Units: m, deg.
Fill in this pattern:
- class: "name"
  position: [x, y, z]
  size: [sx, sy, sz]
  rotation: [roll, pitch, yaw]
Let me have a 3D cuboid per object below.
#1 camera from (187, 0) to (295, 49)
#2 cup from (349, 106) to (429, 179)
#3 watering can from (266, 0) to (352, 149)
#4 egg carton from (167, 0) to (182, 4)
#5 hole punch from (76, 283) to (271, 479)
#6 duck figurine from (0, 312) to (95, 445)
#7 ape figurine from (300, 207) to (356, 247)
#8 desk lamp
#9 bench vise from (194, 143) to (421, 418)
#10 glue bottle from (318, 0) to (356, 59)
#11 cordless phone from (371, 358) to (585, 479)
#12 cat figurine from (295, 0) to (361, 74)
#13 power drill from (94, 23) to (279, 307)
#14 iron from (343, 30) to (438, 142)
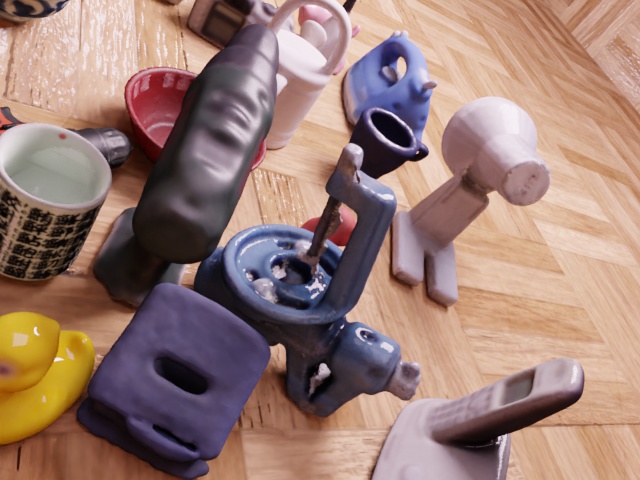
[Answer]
- class: "camera"
  position: [-0.105, -0.347, 0.854]
  size: [0.143, 0.100, 0.137]
  rotation: [26, 40, -19]
- class: "cup"
  position: [0.084, -0.117, 0.794]
  size: [0.118, 0.094, 0.091]
  rotation: [17, 43, -29]
- class: "watering can"
  position: [-0.036, -0.220, 0.710]
  size: [0.101, 0.193, 0.172]
  rotation: [18, 42, -27]
- class: "egg carton"
  position: [-0.240, -0.414, 0.829]
  size: [0.150, 0.069, 0.107]
  rotation: [29, 39, -16]
- class: "hole punch"
  position: [-0.102, 0.103, 0.416]
  size: [0.109, 0.091, 0.101]
  rotation: [33, 38, -11]
- class: "duck figurine"
  position: [-0.191, 0.078, 0.367]
  size: [0.105, 0.086, 0.077]
  rotation: [-16, 64, -48]
- class: "ape figurine"
  position: [0.006, 0.002, 0.609]
  size: [0.076, 0.092, 0.077]
  rotation: [21, 41, -24]
- class: "desk lamp"
  position: [0.196, -0.059, 0.735]
  size: [0.118, 0.213, 0.203]
  rotation: [28, 39, -17]
- class: "bench vise"
  position: [0.017, 0.034, 0.481]
  size: [0.208, 0.219, 0.121]
  rotation: [31, 38, -12]
- class: "glue bottle"
  position: [0.006, -0.281, 0.825]
  size: [0.078, 0.173, 0.037]
  rotation: [-10, 59, -46]
- class: "cordless phone"
  position: [0.133, 0.171, 0.474]
  size: [0.094, 0.184, 0.148]
  rotation: [39, 37, -2]
- class: "cat figurine"
  position: [0.008, -0.354, 0.945]
  size: [0.128, 0.117, 0.067]
  rotation: [13, 45, -32]
- class: "power drill"
  position: [-0.106, -0.050, 0.467]
  size: [0.076, 0.208, 0.229]
  rotation: [26, 39, -18]
- class: "iron"
  position: [0.118, -0.268, 0.936]
  size: [0.119, 0.141, 0.258]
  rotation: [17, 43, -28]
